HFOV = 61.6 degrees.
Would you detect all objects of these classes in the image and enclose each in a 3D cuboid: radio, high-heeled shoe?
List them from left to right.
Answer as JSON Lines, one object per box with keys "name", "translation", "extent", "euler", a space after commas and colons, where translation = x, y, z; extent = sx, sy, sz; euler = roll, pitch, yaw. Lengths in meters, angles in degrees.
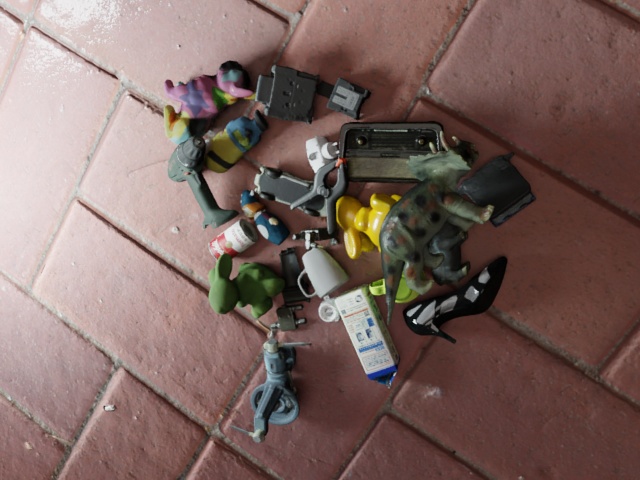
{"name": "radio", "translation": [0.157, -0.192, 1.173], "extent": [0.230, 0.073, 0.131], "euler": [3, 102, 13]}
{"name": "high-heeled shoe", "translation": [0.298, 0.117, 1.199], "extent": [0.145, 0.086, 0.248], "euler": [34, 87, 39]}

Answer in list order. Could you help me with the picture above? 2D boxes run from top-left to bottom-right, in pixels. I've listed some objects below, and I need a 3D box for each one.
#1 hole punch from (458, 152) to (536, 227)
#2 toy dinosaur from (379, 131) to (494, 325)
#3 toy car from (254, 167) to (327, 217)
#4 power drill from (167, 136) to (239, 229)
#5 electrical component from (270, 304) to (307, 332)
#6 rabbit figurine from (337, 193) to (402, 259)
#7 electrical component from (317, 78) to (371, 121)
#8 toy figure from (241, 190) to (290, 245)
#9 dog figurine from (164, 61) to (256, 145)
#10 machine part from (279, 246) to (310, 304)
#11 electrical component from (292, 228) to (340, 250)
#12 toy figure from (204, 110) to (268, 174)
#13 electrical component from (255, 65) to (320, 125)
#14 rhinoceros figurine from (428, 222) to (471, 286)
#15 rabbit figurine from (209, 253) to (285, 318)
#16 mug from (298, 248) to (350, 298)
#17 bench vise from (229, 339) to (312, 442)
{"name": "hole punch", "translation": [0.379, -0.101, 1.134], "extent": [0.142, 0.092, 0.116], "euler": [-39, 58, 19]}
{"name": "toy dinosaur", "translation": [0.196, -0.032, 1.072], "extent": [0.192, 0.131, 0.404], "euler": [38, 95, 2]}
{"name": "toy car", "translation": [-0.060, -0.113, 1.255], "extent": [0.202, 0.056, 0.073], "euler": [21, 109, 12]}
{"name": "power drill", "translation": [-0.275, -0.128, 1.247], "extent": [0.086, 0.232, 0.207], "euler": [-41, 108, -26]}
{"name": "electrical component", "translation": [-0.081, 0.190, 1.318], "extent": [0.094, 0.021, 0.063], "euler": [-13, 94, 17]}
{"name": "rabbit figurine", "translation": [0.107, -0.042, 1.202], "extent": [0.173, 0.122, 0.162], "euler": [22, 116, 30]}
{"name": "electrical component", "translation": [0.047, -0.323, 1.201], "extent": [0.119, 0.048, 0.074], "euler": [30, 104, 7]}
{"name": "toy figure", "translation": [-0.137, -0.055, 1.278], "extent": [0.154, 0.058, 0.064], "euler": [45, 124, 3]}
{"name": "dog figurine", "translation": [-0.247, -0.315, 1.252], "extent": [0.219, 0.108, 0.191], "euler": [2, 97, 12]}
{"name": "machine part", "translation": [-0.068, 0.086, 1.293], "extent": [0.084, 0.039, 0.138], "euler": [-6, 97, 21]}
{"name": "electrical component", "translation": [-0.002, -0.004, 1.236], "extent": [0.078, 0.102, 0.045], "euler": [-4, 94, 40]}
{"name": "toy figure", "translation": [-0.201, -0.228, 1.263], "extent": [0.180, 0.082, 0.089], "euler": [-30, 87, 14]}
{"name": "electrical component", "translation": [-0.076, -0.325, 1.203], "extent": [0.134, 0.058, 0.114], "euler": [7, 99, -13]}
{"name": "rhinoceros figurine", "translation": [0.268, 0.004, 1.179], "extent": [0.112, 0.073, 0.190], "euler": [-12, 95, 24]}
{"name": "rabbit figurine", "translation": [-0.190, 0.106, 1.248], "extent": [0.159, 0.170, 0.121], "euler": [52, 126, 16]}
{"name": "mug", "translation": [-0.003, 0.077, 1.252], "extent": [0.109, 0.080, 0.107], "euler": [-32, 79, 1]}
{"name": "bench vise", "translation": [-0.108, 0.357, 1.247], "extent": [0.129, 0.241, 0.223], "euler": [10, 116, 10]}
